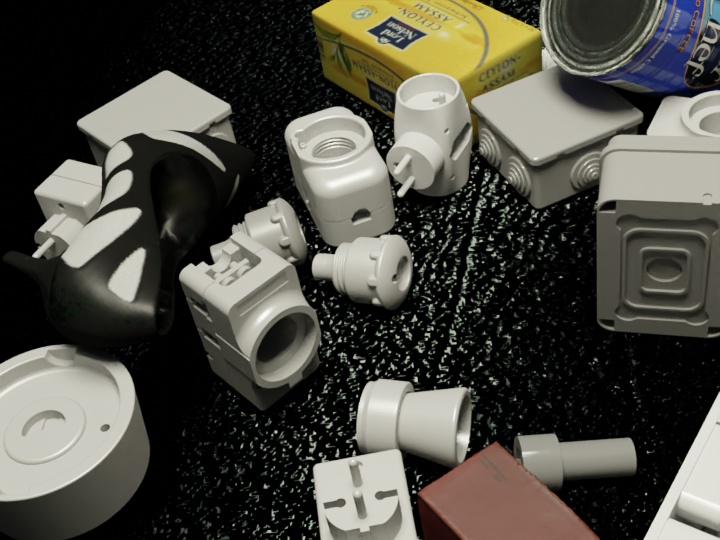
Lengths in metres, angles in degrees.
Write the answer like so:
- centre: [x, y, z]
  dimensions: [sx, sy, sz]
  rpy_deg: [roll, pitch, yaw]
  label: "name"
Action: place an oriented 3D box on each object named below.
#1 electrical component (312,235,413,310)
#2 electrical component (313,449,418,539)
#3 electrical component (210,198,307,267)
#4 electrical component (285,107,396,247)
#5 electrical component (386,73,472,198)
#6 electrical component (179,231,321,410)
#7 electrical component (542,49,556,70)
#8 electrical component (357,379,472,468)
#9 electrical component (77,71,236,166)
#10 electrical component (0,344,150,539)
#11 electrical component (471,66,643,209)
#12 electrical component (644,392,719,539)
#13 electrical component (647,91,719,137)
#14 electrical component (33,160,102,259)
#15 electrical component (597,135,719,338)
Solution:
- centre: [0.000, 0.000, 0.693]
  dimensions: [0.062, 0.048, 0.048]
  rpy_deg: [4, 44, 26]
  label: "electrical component"
- centre: [0.003, 0.124, 0.534]
  dimensions: [0.047, 0.075, 0.083]
  rpy_deg: [-11, 42, 0]
  label: "electrical component"
- centre: [-0.069, -0.018, 0.727]
  dimensions: [0.062, 0.048, 0.048]
  rpy_deg: [-20, 43, 1]
  label: "electrical component"
- centre: [-0.015, -0.070, 0.759]
  dimensions: [0.054, 0.059, 0.095]
  rpy_deg: [-19, 43, -8]
  label: "electrical component"
- centre: [0.044, -0.083, 0.747]
  dimensions: [0.043, 0.077, 0.079]
  rpy_deg: [15, 49, 26]
  label: "electrical component"
- centre: [-0.061, 0.033, 0.636]
  dimensions: [0.050, 0.089, 0.056]
  rpy_deg: [-37, 48, -25]
  label: "electrical component"
- centre: [0.158, -0.160, 0.830]
  dimensions: [0.062, 0.048, 0.048]
  rpy_deg: [12, 47, 33]
  label: "electrical component"
- centre: [0.030, 0.084, 0.594]
  dimensions: [0.055, 0.045, 0.045]
  rpy_deg: [4, 45, 17]
  label: "electrical component"
- centre: [-0.153, -0.101, 0.829]
  dimensions: [0.100, 0.048, 0.100]
  rpy_deg: [-37, 48, -25]
  label: "electrical component"
- centre: [-0.172, 0.102, 0.607]
  dimensions: [0.108, 0.060, 0.108]
  rpy_deg: [-6, 43, 6]
  label: "electrical component"
- centre: [0.139, -0.096, 0.761]
  dimensions: [0.100, 0.048, 0.099]
  rpy_deg: [-23, 44, -12]
  label: "electrical component"
- centre: [0.157, 0.141, 0.462]
  dimensions: [0.060, 0.105, 0.186]
  rpy_deg: [19, 51, 29]
  label: "electrical component"
- centre: [0.270, -0.050, 0.676]
  dimensions: [0.186, 0.060, 0.105]
  rpy_deg: [14, 48, 25]
  label: "electrical component"
- centre: [-0.198, -0.025, 0.745]
  dimensions: [0.047, 0.065, 0.076]
  rpy_deg: [14, 48, 25]
  label: "electrical component"
- centre: [0.178, -0.019, 0.624]
  dimensions: [0.078, 0.113, 0.057]
  rpy_deg: [4, 48, 16]
  label: "electrical component"
